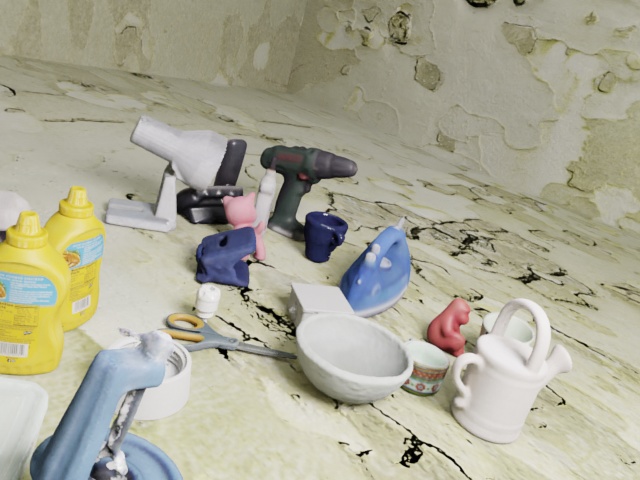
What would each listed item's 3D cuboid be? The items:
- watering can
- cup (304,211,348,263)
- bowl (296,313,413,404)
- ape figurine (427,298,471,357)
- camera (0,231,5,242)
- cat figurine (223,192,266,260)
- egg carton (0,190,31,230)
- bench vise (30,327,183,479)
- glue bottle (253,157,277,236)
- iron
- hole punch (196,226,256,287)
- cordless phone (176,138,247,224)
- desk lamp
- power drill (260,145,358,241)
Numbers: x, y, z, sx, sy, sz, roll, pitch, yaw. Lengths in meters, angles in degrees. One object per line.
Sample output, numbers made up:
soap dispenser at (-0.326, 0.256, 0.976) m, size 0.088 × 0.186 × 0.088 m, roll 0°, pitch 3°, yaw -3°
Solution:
watering can at (0.264, 0.170, 0.790) m, size 0.173 × 0.194 × 0.100 m, roll -3°, pitch 27°, yaw -40°
cup at (0.011, 0.004, 1.177) m, size 0.092 × 0.095 × 0.117 m, roll 3°, pitch 24°, yaw -31°
bowl at (0.039, 0.173, 0.790) m, size 0.167 × 0.075 × 0.167 m, roll 14°, pitch 20°, yaw -5°
ape figurine at (0.228, 0.144, 0.979) m, size 0.076 × 0.092 × 0.078 m, roll 24°, pitch 22°, yaw 21°
camera at (-0.454, 0.023, 0.780) m, size 0.142 × 0.101 × 0.137 m, roll 30°, pitch 25°, yaw 33°
cat figurine at (-0.147, -0.036, 1.132) m, size 0.067 × 0.118 × 0.127 m, roll -2°, pitch 26°, yaw -38°
egg carton at (-0.546, -0.039, 0.917) m, size 0.151 × 0.069 × 0.107 m, roll 7°, pitch 22°, yaw -22°
bench vise at (-0.175, 0.178, 0.412) m, size 0.121 × 0.220 × 0.208 m, roll 23°, pitch 22°, yaw 20°
glue bottle at (-0.117, -0.096, 1.229) m, size 0.037 × 0.173 × 0.078 m, roll 13°, pitch 21°, yaw -6°
iron at (0.107, 0.045, 1.074) m, size 0.118 × 0.141 × 0.259 m, roll 22°, pitch 21°, yaw 15°
hole punch at (-0.166, 0.022, 1.006) m, size 0.101 × 0.091 × 0.108 m, roll 10°, pitch 21°, yaw -14°
cordless phone at (-0.229, -0.133, 1.227) m, size 0.093 × 0.185 × 0.148 m, roll 31°, pitch 26°, yaw 36°
desk lamp at (-0.300, -0.129, 1.123) m, size 0.204 × 0.213 × 0.117 m, roll 8°, pitch 22°, yaw -20°
power drill at (-0.039, -0.110, 1.274) m, size 0.229 × 0.208 × 0.076 m, roll 24°, pitch 22°, yaw 21°
